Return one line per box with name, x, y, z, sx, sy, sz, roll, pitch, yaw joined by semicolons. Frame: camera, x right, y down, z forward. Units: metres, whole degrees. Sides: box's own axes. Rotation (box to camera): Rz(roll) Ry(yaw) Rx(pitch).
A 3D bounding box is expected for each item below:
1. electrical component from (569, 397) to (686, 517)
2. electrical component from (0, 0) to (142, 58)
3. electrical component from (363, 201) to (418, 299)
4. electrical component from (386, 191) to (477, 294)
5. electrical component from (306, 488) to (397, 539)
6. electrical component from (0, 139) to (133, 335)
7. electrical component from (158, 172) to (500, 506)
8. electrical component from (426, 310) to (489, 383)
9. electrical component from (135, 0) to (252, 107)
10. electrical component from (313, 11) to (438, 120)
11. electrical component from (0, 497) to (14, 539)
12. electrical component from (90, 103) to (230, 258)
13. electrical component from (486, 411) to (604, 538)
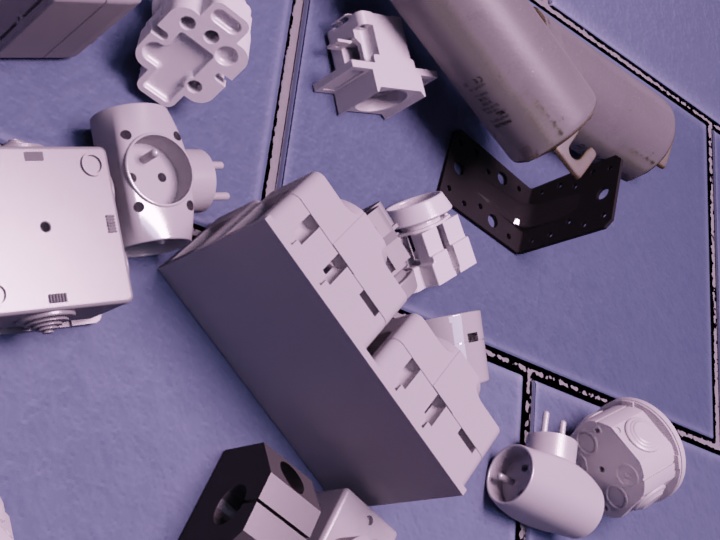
electrical component;0.193;0.138;0.791;0.051;0.080;0.080;-17;88;-38
electrical component;-0.155;-0.156;0.563;0.061;0.096;0.061;-11;84;-43
electrical component;0.000;0.000;0.678;0.078;0.058;0.057;-40;101;-42
electrical component;0.045;-0.021;0.734;0.066;0.048;0.055;-29;104;-43
electrical component;-0.008;0.169;0.603;0.047;0.076;0.083;46;51;-21
electrical component;-0.168;-0.016;0.539;0.100;0.048;0.099;-6;81;-43
electrical component;-0.014;0.044;0.618;0.186;0.105;0.060;55;48;-14
electrical component;0.057;0.055;0.714;0.055;0.055;0.047;-7;84;-43
electrical component;-0.096;-0.140;0.631;0.058;0.078;0.057;34;35;-29
electrical component;0.009;-0.142;0.743;0.081;0.042;0.063;-2;76;-43
electrical component;-0.191;0.114;0.456;0.051;0.080;0.080;56;48;-20
electrical component;-0.108;-0.050;0.607;0.079;0.044;0.077;-5;80;-42
electrical component;0.134;0.140;0.761;0.077;0.043;0.079;30;58;-31
